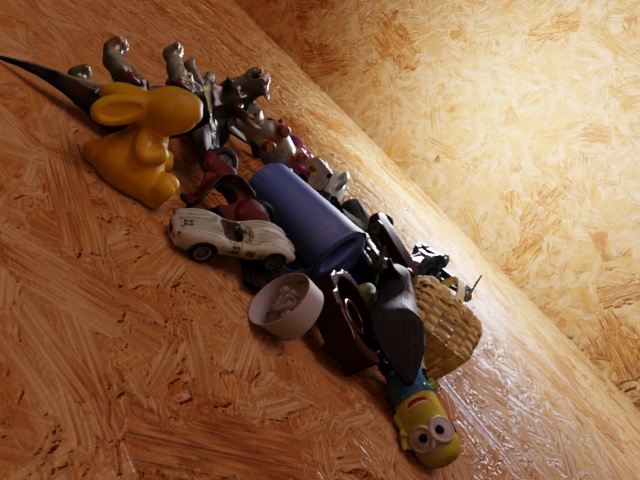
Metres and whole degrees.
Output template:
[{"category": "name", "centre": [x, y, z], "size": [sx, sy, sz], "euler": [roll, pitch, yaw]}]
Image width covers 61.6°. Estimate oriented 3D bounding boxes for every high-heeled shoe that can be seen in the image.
[{"category": "high-heeled shoe", "centre": [0.136, 0.144, 0.927], "size": [0.145, 0.086, 0.249], "euler": [67, 18, -56]}]

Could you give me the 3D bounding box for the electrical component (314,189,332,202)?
[{"category": "electrical component", "centre": [0.001, -0.075, 1.200], "size": [0.119, 0.048, 0.074], "euler": [16, -23, 2]}]

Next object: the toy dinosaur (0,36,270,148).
[{"category": "toy dinosaur", "centre": [-0.284, -0.225, 0.894], "size": [0.405, 0.131, 0.192], "euler": [-13, 67, -30]}]

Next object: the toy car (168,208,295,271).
[{"category": "toy car", "centre": [-0.128, -0.002, 0.815], "size": [0.201, 0.056, 0.074], "euler": [9, 36, -31]}]

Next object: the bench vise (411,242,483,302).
[{"category": "bench vise", "centre": [0.326, 0.096, 1.469], "size": [0.223, 0.128, 0.241], "euler": [9, 21, -48]}]

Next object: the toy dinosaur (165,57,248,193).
[{"category": "toy dinosaur", "centre": [-0.239, -0.252, 1.113], "size": [0.198, 0.105, 0.472], "euler": [39, 25, -26]}]

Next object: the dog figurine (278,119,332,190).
[{"category": "dog figurine", "centre": [-0.079, -0.224, 1.380], "size": [0.191, 0.108, 0.219], "euler": [28, 22, -37]}]

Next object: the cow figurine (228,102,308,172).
[{"category": "cow figurine", "centre": [-0.117, -0.215, 1.076], "size": [0.127, 0.085, 0.194], "euler": [33, -8, 34]}]

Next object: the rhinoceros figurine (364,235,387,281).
[{"category": "rhinoceros figurine", "centre": [0.119, 0.049, 1.166], "size": [0.190, 0.073, 0.111], "euler": [-124, -161, -46]}]

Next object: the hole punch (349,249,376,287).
[{"category": "hole punch", "centre": [0.052, 0.062, 1.087], "size": [0.142, 0.092, 0.115], "euler": [54, -10, 35]}]

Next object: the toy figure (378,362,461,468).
[{"category": "toy figure", "centre": [0.158, 0.266, 0.845], "size": [0.089, 0.082, 0.180], "euler": [32, 19, -37]}]

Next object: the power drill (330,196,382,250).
[{"category": "power drill", "centre": [0.089, -0.019, 1.319], "size": [0.207, 0.086, 0.232], "euler": [15, 42, -47]}]

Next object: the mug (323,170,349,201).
[{"category": "mug", "centre": [0.034, -0.130, 1.419], "size": [0.080, 0.109, 0.107], "euler": [47, 32, -22]}]

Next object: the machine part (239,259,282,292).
[{"category": "machine part", "centre": [-0.069, 0.071, 0.863], "size": [0.138, 0.039, 0.084], "euler": [30, 18, -32]}]

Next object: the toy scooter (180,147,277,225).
[{"category": "toy scooter", "centre": [-0.157, -0.058, 0.886], "size": [0.183, 0.075, 0.135], "euler": [59, 41, -8]}]

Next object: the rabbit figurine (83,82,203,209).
[{"category": "rabbit figurine", "centre": [-0.250, -0.159, 0.779], "size": [0.162, 0.173, 0.122], "euler": [39, 22, -29]}]

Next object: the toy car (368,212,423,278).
[{"category": "toy car", "centre": [0.182, 0.024, 1.303], "size": [0.202, 0.053, 0.089], "euler": [58, 26, 1]}]

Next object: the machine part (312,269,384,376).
[{"category": "machine part", "centre": [0.043, 0.131, 0.875], "size": [0.179, 0.056, 0.179], "euler": [53, 18, -27]}]
